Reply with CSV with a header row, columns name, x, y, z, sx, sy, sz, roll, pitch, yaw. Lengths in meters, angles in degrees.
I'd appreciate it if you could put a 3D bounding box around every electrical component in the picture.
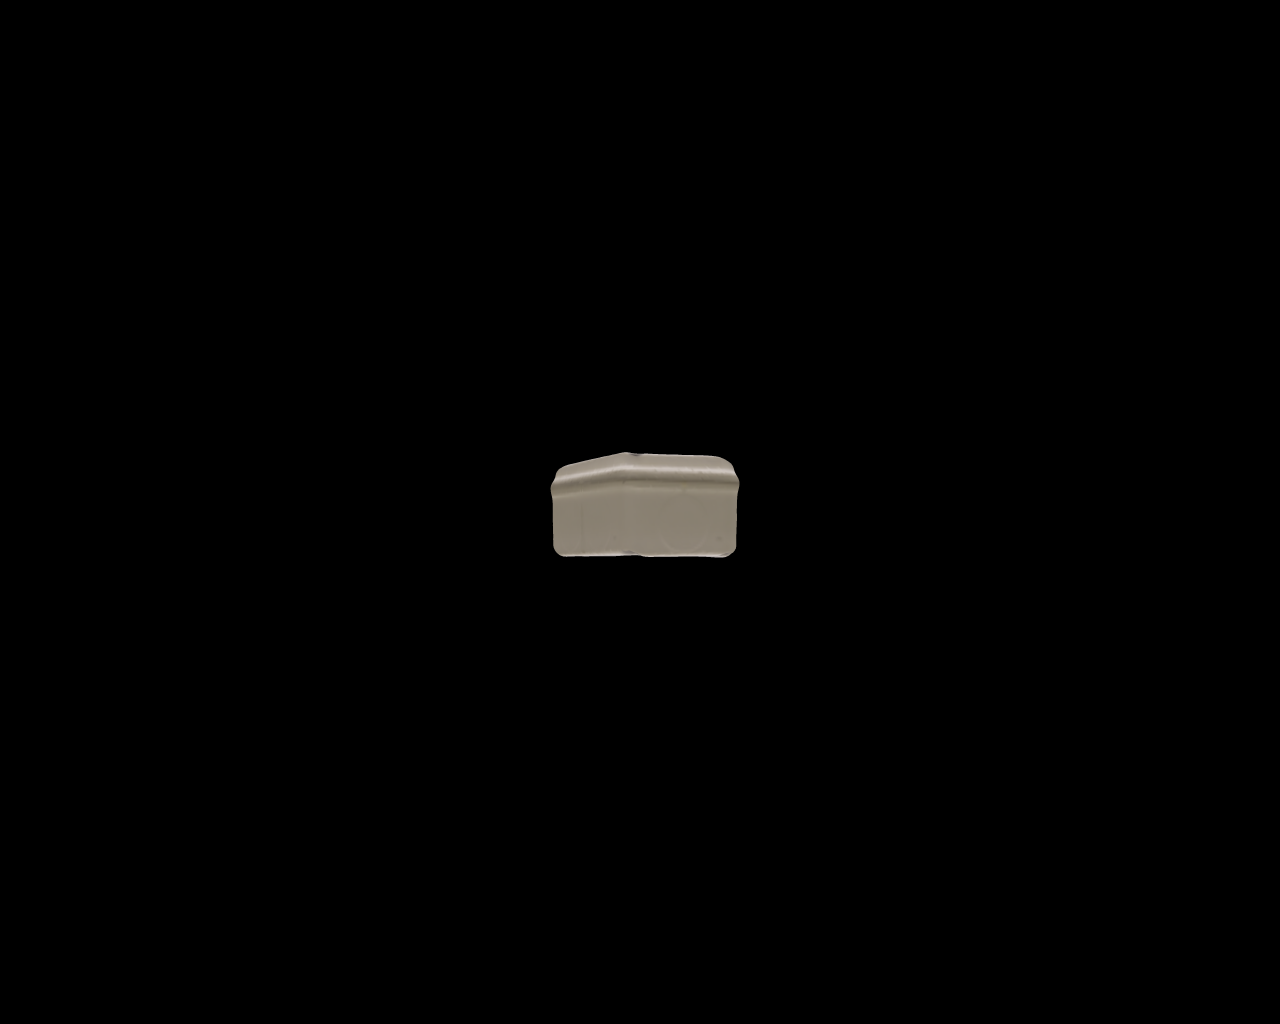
name,x,y,z,sx,sy,sz,roll,pitch,yaw
electrical component,0.001,-0.003,0.650,0.078,0.057,0.113,1,-2,-28
